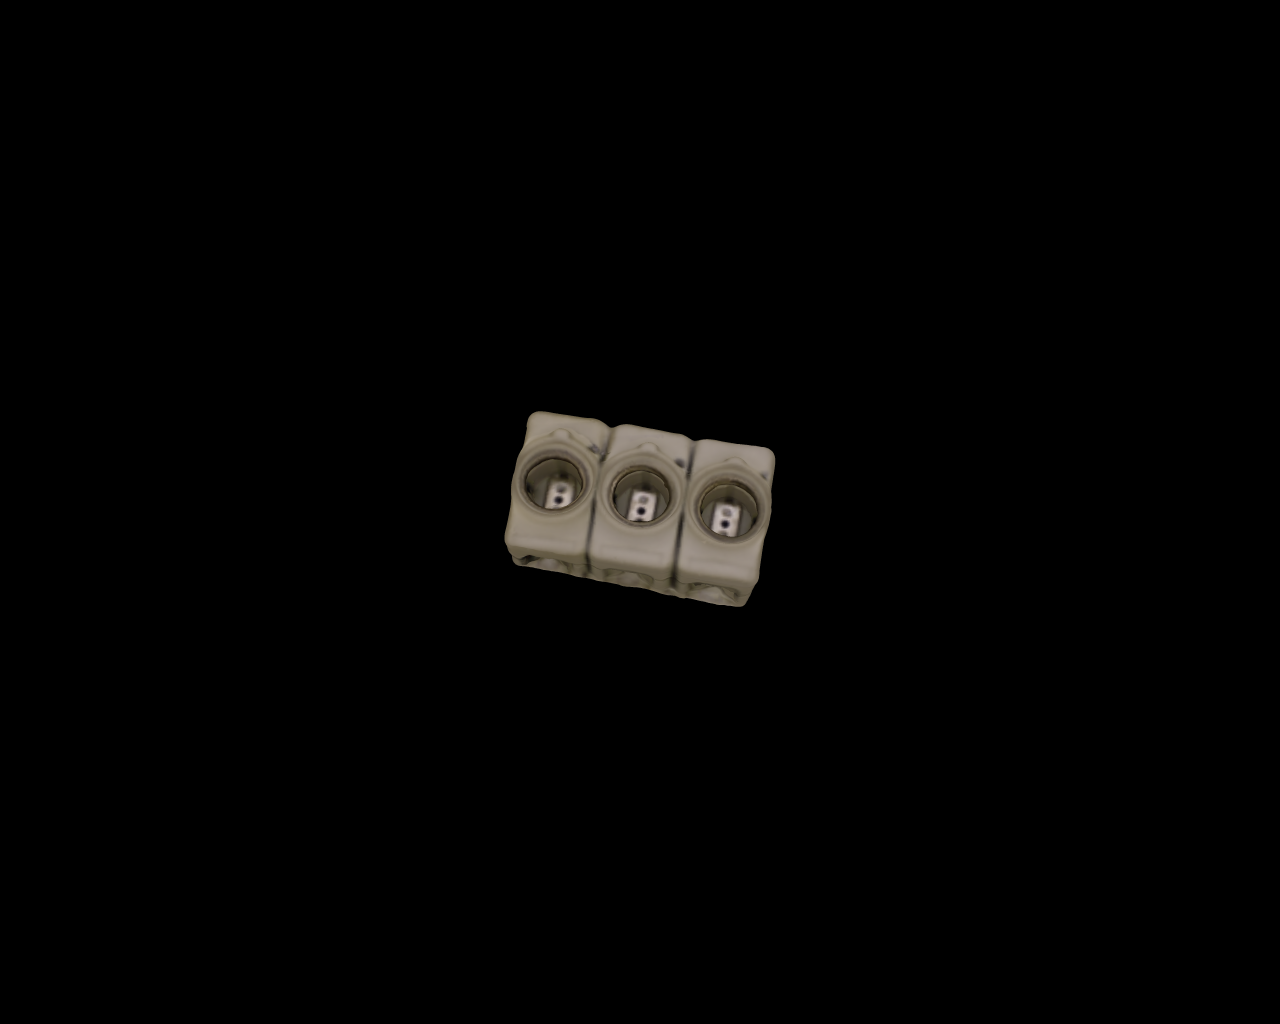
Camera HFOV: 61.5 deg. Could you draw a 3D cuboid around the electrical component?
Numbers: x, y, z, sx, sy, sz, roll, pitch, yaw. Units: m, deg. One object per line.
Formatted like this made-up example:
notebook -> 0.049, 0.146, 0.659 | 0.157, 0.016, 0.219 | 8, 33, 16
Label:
electrical component -> 0.001, -0.003, 0.650 | 0.150, 0.089, 0.061 | 10, -20, 3
